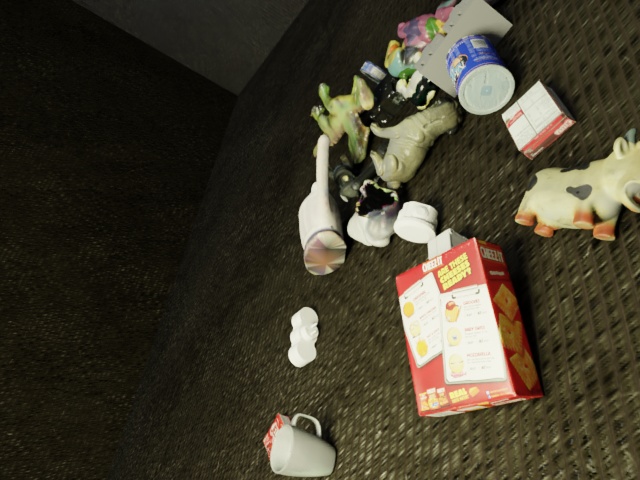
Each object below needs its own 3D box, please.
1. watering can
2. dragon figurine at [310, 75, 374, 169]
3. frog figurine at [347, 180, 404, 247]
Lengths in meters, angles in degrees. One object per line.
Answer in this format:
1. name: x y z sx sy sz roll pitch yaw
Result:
1. watering can: 0.004 -0.063 1.253 0.339 0.104 0.230 95 169 -47
2. dragon figurine: 0.065 -0.304 1.453 0.401 0.122 0.248 110 151 -51
3. frog figurine: 0.123 -0.038 1.134 0.155 0.123 0.141 88 175 -49
